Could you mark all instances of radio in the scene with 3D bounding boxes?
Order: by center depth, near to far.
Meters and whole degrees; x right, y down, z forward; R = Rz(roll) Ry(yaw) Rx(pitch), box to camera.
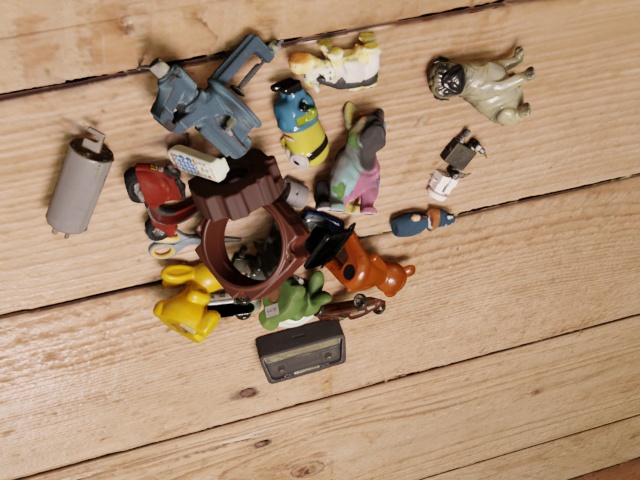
[{"bbox_3d":[-0.047,0.296,1.434,0.230,0.073,0.130,-13,131,-7],"label":"radio"}]

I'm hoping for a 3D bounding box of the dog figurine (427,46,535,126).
[{"bbox_3d":[0.308,-0.287,1.067,0.191,0.121,0.172,-7,128,6],"label":"dog figurine"}]

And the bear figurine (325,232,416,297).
[{"bbox_3d":[0.126,0.066,1.293,0.196,0.132,0.120,5,130,-44],"label":"bear figurine"}]

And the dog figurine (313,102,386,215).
[{"bbox_3d":[0.067,-0.160,1.085,0.108,0.192,0.219,8,91,-20],"label":"dog figurine"}]

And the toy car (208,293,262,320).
[{"bbox_3d":[-0.239,0.155,1.269,0.202,0.056,0.073,-5,136,-12],"label":"toy car"}]

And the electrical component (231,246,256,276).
[{"bbox_3d":[-0.171,0.054,1.229,0.063,0.021,0.094,8,124,-24],"label":"electrical component"}]

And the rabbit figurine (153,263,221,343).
[{"bbox_3d":[-0.275,0.117,1.178,0.162,0.173,0.122,29,155,2],"label":"rabbit figurine"}]

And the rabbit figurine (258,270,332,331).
[{"bbox_3d":[-0.052,0.132,1.266,0.159,0.121,0.170,-31,155,22],"label":"rabbit figurine"}]

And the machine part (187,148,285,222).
[{"bbox_3d":[-0.158,-0.107,0.999,0.179,0.179,0.055,-19,128,-2],"label":"machine part"}]

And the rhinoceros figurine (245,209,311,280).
[{"bbox_3d":[-0.099,0.019,1.167,0.073,0.112,0.190,5,116,-50],"label":"rhinoceros figurine"}]

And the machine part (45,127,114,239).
[{"bbox_3d":[-0.439,-0.096,0.980,0.079,0.079,0.243,18,120,-29],"label":"machine part"}]

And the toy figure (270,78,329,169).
[{"bbox_3d":[-0.035,-0.216,1.013,0.089,0.082,0.179,-17,129,-4],"label":"toy figure"}]

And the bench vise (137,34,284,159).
[{"bbox_3d":[-0.166,-0.263,0.912,0.240,0.129,0.223,-49,119,-3],"label":"bench vise"}]

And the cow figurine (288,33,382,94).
[{"bbox_3d":[0.027,-0.307,0.969,0.167,0.068,0.098,-13,137,-7],"label":"cow figurine"}]

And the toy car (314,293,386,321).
[{"bbox_3d":[0.071,0.173,1.331,0.202,0.053,0.089,-15,152,40],"label":"toy car"}]

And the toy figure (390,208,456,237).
[{"bbox_3d":[0.244,-0.045,1.259,0.154,0.064,0.057,-12,94,-14],"label":"toy figure"}]

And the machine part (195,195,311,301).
[{"bbox_3d":[-0.137,0.004,1.078,0.201,0.201,0.087,-43,170,19],"label":"machine part"}]

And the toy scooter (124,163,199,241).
[{"bbox_3d":[-0.291,-0.080,1.044,0.135,0.075,0.183,-14,135,-6],"label":"toy scooter"}]

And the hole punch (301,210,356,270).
[{"bbox_3d":[-0.002,-0.004,1.206,0.115,0.092,0.142,-6,135,-56],"label":"hole punch"}]

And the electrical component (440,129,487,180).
[{"bbox_3d":[0.313,-0.183,1.175,0.078,0.045,0.102,25,117,-35],"label":"electrical component"}]
